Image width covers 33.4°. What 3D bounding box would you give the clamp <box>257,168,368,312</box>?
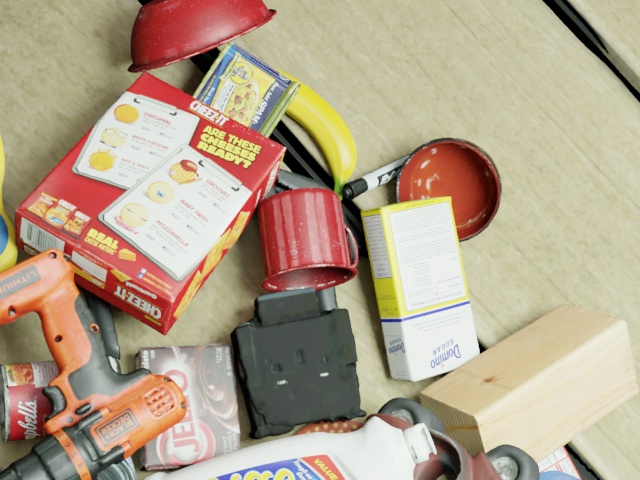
[{"bbox_3d":[0.013,0.001,1.104,0.164,0.036,0.210,-35,88,-28],"label":"clamp"}]

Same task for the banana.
[{"bbox_3d":[-0.024,-0.134,1.141,0.198,0.037,0.069,45,62,1],"label":"banana"}]

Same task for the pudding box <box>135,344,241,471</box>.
[{"bbox_3d":[-0.124,0.155,0.993,0.090,0.039,0.113,0,70,-19],"label":"pudding box"}]

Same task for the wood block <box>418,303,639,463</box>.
[{"bbox_3d":[0.212,0.153,1.072,0.205,0.091,0.090,-26,112,-26],"label":"wood block"}]

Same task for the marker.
[{"bbox_3d":[0.070,-0.071,1.152,0.120,0.020,0.020,-26,81,-35],"label":"marker"}]

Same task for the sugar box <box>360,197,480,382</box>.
[{"bbox_3d":[0.102,0.048,1.084,0.093,0.048,0.176,-11,94,-31],"label":"sugar box"}]

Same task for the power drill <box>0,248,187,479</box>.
[{"bbox_3d":[-0.228,0.116,0.883,0.184,0.057,0.188,-30,84,-27],"label":"power drill"}]

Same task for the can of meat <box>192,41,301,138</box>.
[{"bbox_3d":[-0.082,-0.140,1.095,0.084,0.057,0.102,33,90,0],"label":"can of meat"}]

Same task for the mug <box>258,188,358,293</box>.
[{"bbox_3d":[-0.007,0.001,1.035,0.117,0.093,0.081,7,68,-42],"label":"mug"}]

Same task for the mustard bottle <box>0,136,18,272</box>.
[{"bbox_3d":[-0.327,-0.006,0.970,0.096,0.058,0.191,-7,73,-21],"label":"mustard bottle"}]

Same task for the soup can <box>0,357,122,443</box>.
[{"bbox_3d":[-0.229,0.140,0.944,0.102,0.069,0.068,-2,71,-21],"label":"soup can"}]

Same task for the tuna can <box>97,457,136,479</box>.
[{"bbox_3d":[-0.202,0.214,0.925,0.086,0.034,0.086,-2,99,-14],"label":"tuna can"}]

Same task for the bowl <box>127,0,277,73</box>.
[{"bbox_3d":[-0.127,-0.222,1.065,0.161,0.162,0.055,-32,111,-27],"label":"bowl"}]

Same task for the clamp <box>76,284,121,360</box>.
[{"bbox_3d":[-0.200,0.019,1.018,0.120,0.039,0.171,-32,82,-34],"label":"clamp"}]

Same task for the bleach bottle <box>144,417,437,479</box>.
[{"bbox_3d":[-0.024,0.210,0.927,0.251,0.068,0.102,-23,81,7],"label":"bleach bottle"}]

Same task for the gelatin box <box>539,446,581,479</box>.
[{"bbox_3d":[0.216,0.240,1.092,0.089,0.030,0.073,-23,78,-26],"label":"gelatin box"}]

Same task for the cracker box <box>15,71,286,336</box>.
[{"bbox_3d":[-0.155,-0.039,0.998,0.164,0.072,0.213,29,52,5],"label":"cracker box"}]

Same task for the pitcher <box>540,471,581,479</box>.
[{"bbox_3d":[0.239,0.324,0.985,0.242,0.149,0.145,26,43,-27],"label":"pitcher"}]
